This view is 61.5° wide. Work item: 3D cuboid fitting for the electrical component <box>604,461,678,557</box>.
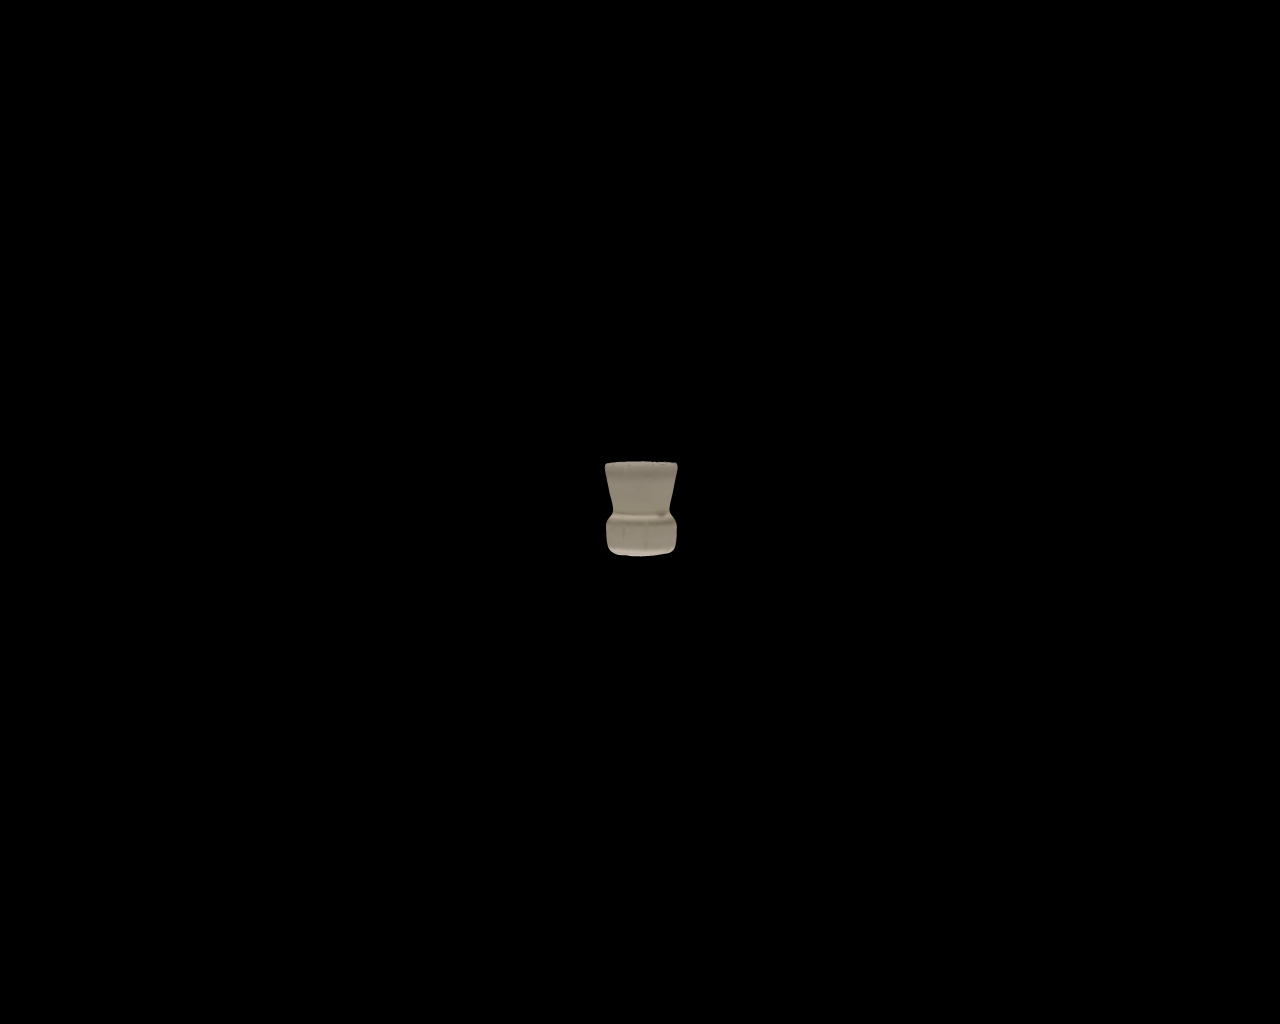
[{"bbox_3d":[0.001,-0.003,0.650,0.045,0.055,0.045,0,5,0],"label":"electrical component"}]
